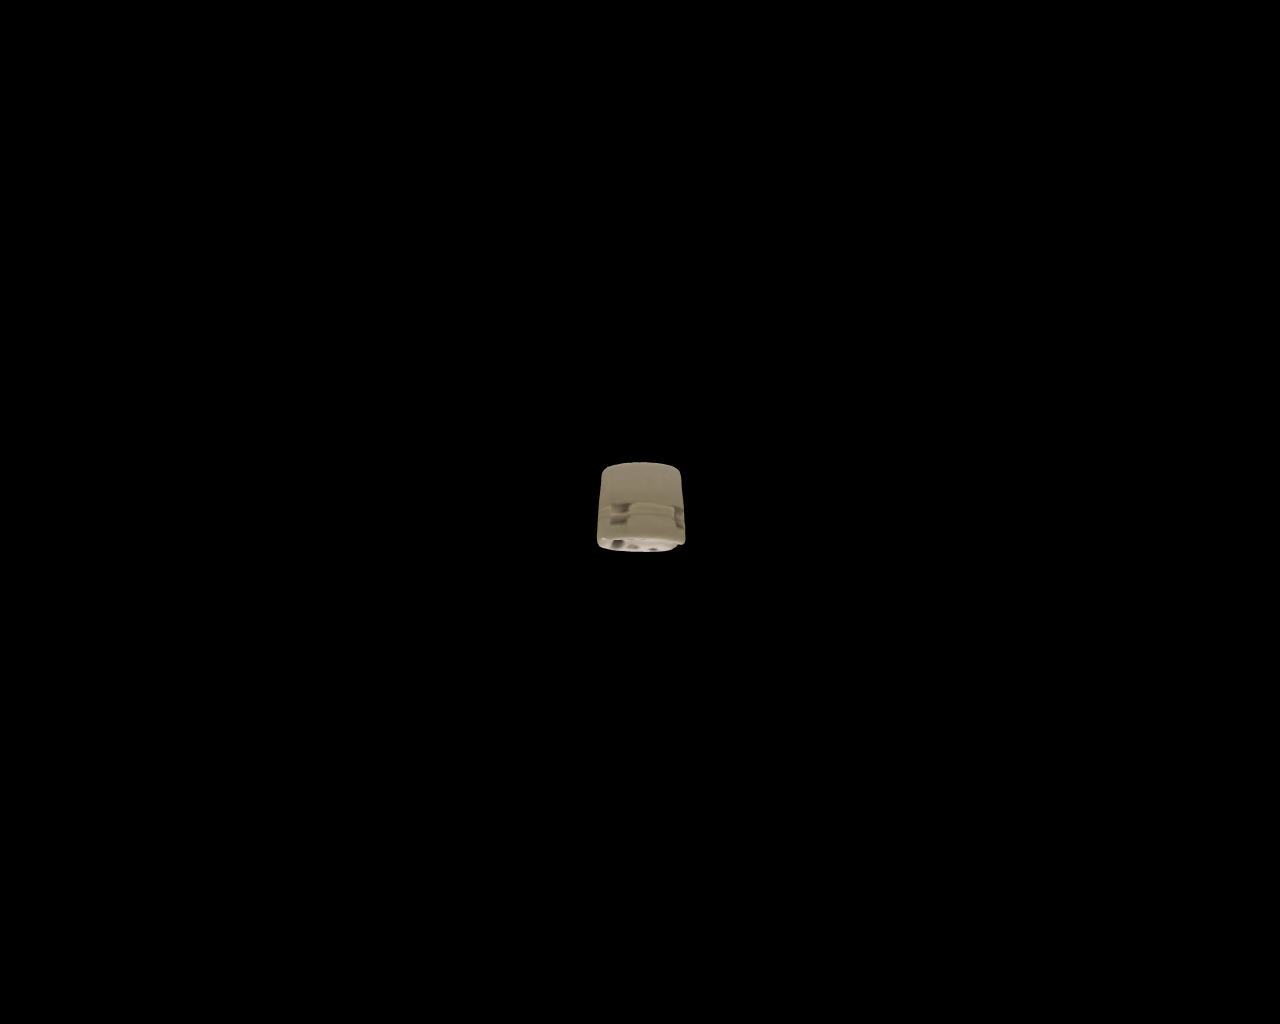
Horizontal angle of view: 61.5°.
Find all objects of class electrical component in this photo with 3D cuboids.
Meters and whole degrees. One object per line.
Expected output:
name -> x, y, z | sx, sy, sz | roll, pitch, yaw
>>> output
electrical component -> 0.001, -0.003, 0.650 | 0.055, 0.047, 0.055 | 0, -11, 0
